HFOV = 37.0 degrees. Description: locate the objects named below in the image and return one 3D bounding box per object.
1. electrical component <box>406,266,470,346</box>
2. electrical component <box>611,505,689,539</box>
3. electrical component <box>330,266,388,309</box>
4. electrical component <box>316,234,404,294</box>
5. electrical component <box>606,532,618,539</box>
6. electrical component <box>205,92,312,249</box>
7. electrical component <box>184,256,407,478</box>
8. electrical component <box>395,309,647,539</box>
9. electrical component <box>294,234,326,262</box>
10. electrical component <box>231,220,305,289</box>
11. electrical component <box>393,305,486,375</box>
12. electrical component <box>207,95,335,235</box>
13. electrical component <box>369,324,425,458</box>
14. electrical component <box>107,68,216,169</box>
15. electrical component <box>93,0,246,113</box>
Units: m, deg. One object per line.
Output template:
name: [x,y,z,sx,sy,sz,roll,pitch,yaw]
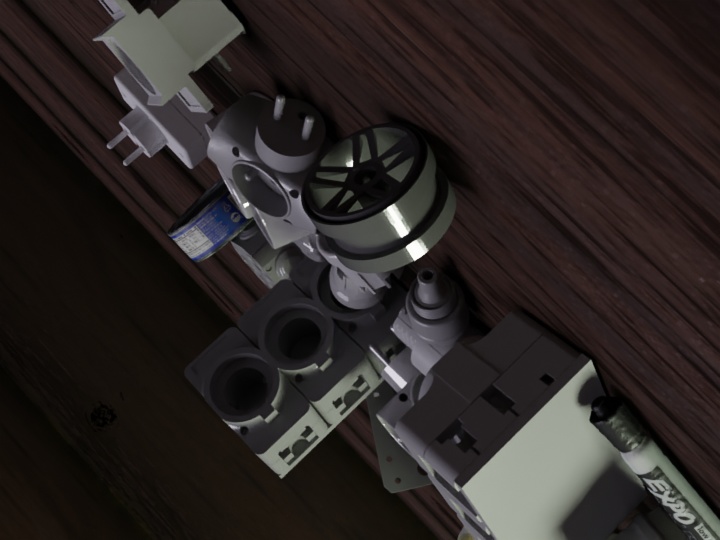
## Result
electrical component: [0.043,0.017,0.609,0.035,0.035,0.061,42,167,28]
electrical component: [0.186,0.196,0.596,0.113,0.057,0.078,49,-177,-12]
electrical component: [0.000,0.000,0.708,0.040,0.040,0.046,45,165,14]
electrical component: [0.002,-0.012,0.656,0.040,0.040,0.046,37,171,47]
electrical component: [0.170,0.240,0.760,0.061,0.096,0.061,47,170,-2]
electrical component: [-0.052,-0.063,0.677,0.099,0.064,0.099,59,174,11]
electrical component: [-0.037,0.057,0.759,0.089,0.150,0.061,42,170,28]
electrical component: [0.089,0.101,0.579,0.062,0.089,0.150,38,167,42]
electrical component: [-0.038,-0.035,0.743,0.061,0.035,0.035,44,170,29]
electrical component: [-0.064,-0.014,0.888,0.080,0.051,0.080,45,170,10]
electrical component: [0.054,0.048,0.654,0.081,0.043,0.043,41,169,32]
electrical component: [-0.040,-0.067,0.588,0.077,0.044,0.079,36,153,8]
electrical component: [0.041,0.070,0.700,0.079,0.077,0.044,46,170,11]
electrical component: [-0.162,-0.113,0.840,0.083,0.076,0.047,46,170,7]
electrical component: [-0.099,-0.124,0.566,0.081,0.064,0.042,51,169,-21]
